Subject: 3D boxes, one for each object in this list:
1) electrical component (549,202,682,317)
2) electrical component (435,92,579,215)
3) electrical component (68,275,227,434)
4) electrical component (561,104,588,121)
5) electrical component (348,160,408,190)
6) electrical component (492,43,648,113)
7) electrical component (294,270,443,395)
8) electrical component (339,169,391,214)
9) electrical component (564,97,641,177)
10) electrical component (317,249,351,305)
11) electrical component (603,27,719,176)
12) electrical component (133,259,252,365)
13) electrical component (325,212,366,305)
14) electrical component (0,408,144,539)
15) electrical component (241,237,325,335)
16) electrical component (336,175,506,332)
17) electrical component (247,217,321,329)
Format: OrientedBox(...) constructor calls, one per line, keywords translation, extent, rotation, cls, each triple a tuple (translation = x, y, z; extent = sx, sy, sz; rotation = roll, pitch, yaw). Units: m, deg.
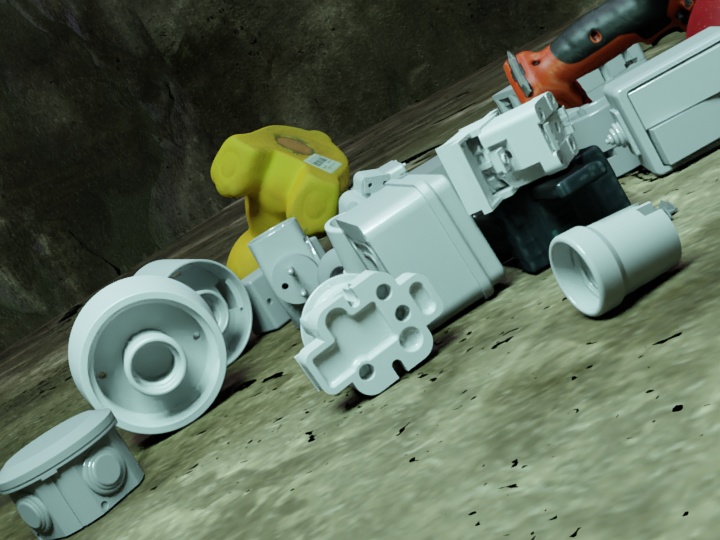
OrientedBox(translation=(0.115, -0.006, 0.483), extent=(0.046, 0.040, 0.040), rotation=(-26, 8, -15), cls="electrical component")
OrientedBox(translation=(0.084, -0.067, 0.597), extent=(0.064, 0.042, 0.081), rotation=(-24, 10, 30), cls="electrical component")
OrientedBox(translation=(-0.143, 0.060, 0.738), extent=(0.108, 0.108, 0.060), rotation=(-32, 15, -12), cls="electrical component")
OrientedBox(translation=(0.165, -0.102, 0.822), extent=(0.077, 0.047, 0.066), rotation=(-30, 9, -8), cls="electrical component")
OrientedBox(translation=(0.024, -0.061, 1.000), extent=(0.061, 0.061, 0.096), rotation=(-30, 9, 0), cls="electrical component")
OrientedBox(translation=(0.204, -0.170, 1.028), extent=(0.089, 0.061, 0.150), rotation=(-32, 9, -12), cls="electrical component")
OrientedBox(translation=(0.000, 0.032, 0.580), extent=(0.078, 0.058, 0.057), rotation=(-37, 12, -12), cls="electrical component")
OrientedBox(translation=(0.018, -0.036, 0.863), extent=(0.058, 0.078, 0.057), rotation=(-10, 22, -20), cls="electrical component")
OrientedBox(translation=(0.173, -0.093, 0.746), extent=(0.055, 0.047, 0.055), rotation=(-29, 9, 5), cls="electrical component")
OrientedBox(translation=(0.000, 0.000, 0.804), extent=(0.048, 0.048, 0.062), rotation=(-25, 3, 28), cls="electrical component")
OrientedBox(translation=(0.198, -0.102, 0.669), extent=(0.096, 0.061, 0.061), rotation=(-29, 9, 10), cls="electrical component")
OrientedBox(translation=(-0.138, 0.037, 0.867), extent=(0.099, 0.099, 0.064), rotation=(-37, 17, -36), cls="electrical component")
OrientedBox(translation=(0.004, -0.006, 0.746), extent=(0.044, 0.065, 0.044), rotation=(-12, 20, 4), cls="electrical component")
OrientedBox(translation=(-0.177, 0.124, 0.658), extent=(0.080, 0.051, 0.080), rotation=(-29, 9, 5), cls="electrical component")
OrientedBox(translation=(-0.053, 0.010, 0.905), extent=(0.083, 0.047, 0.076), rotation=(-37, 11, -37), cls="electrical component")
OrientedBox(translation=(0.035, -0.014, 0.654), extent=(0.057, 0.078, 0.113), rotation=(-34, 9, -5), cls="electrical component")
OrientedBox(translation=(-0.048, 0.004, 0.824), extent=(0.044, 0.077, 0.079), rotation=(-30, 9, 0), cls="electrical component")
